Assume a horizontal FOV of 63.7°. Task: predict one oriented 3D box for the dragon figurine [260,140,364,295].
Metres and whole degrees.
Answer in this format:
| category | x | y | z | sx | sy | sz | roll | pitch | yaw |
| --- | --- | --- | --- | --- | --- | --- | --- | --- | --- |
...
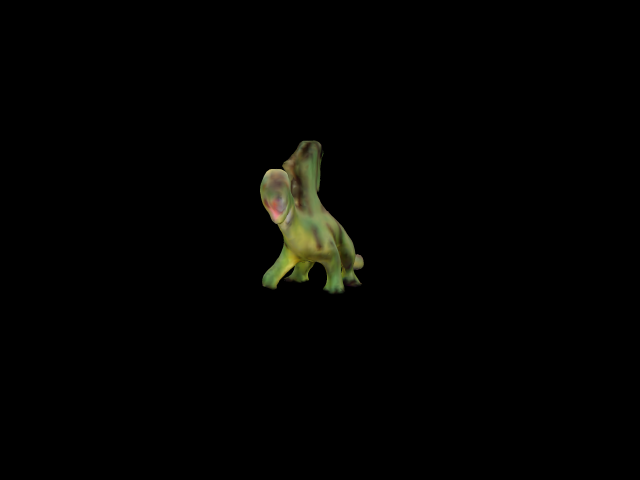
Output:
| category | x | y | z | sx | sy | sz | roll | pitch | yaw |
| --- | --- | --- | --- | --- | --- | --- | --- | --- | --- |
| dragon figurine | 0.003 | -0.043 | 0.850 | 0.122 | 0.242 | 0.412 | 1 | 5 | 20 |
